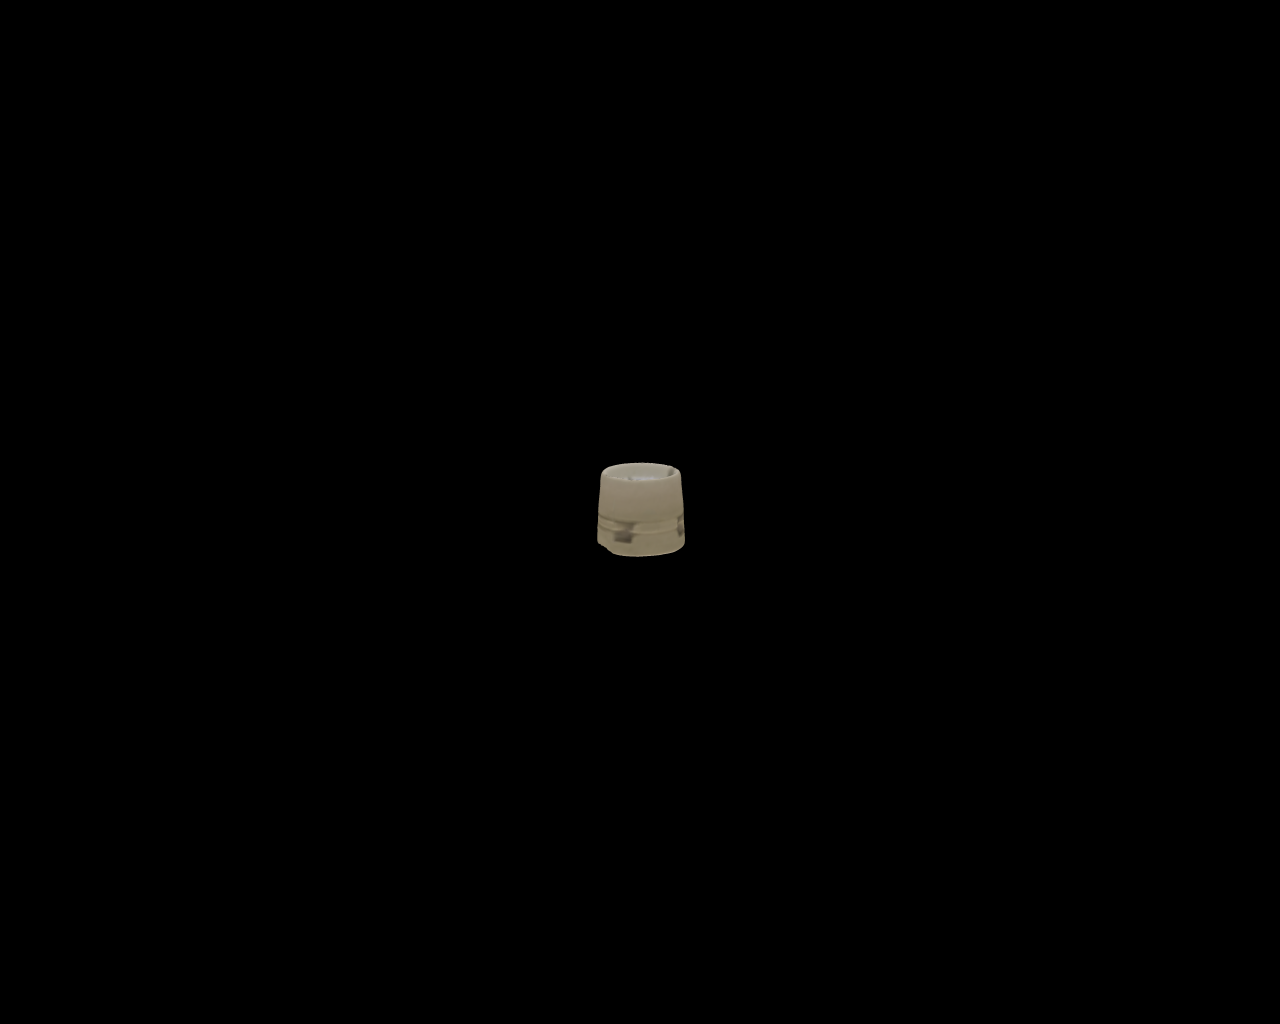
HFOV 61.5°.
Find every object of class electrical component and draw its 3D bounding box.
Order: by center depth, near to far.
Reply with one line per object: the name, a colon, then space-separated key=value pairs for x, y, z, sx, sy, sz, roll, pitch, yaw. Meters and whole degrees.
electrical component: x=0.001 y=-0.003 z=0.650 sx=0.055 sy=0.047 sz=0.055 roll=0 pitch=15 yaw=0
